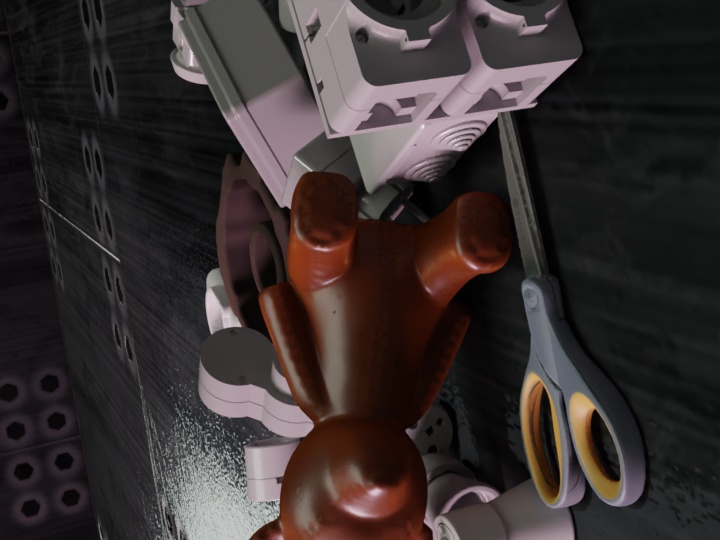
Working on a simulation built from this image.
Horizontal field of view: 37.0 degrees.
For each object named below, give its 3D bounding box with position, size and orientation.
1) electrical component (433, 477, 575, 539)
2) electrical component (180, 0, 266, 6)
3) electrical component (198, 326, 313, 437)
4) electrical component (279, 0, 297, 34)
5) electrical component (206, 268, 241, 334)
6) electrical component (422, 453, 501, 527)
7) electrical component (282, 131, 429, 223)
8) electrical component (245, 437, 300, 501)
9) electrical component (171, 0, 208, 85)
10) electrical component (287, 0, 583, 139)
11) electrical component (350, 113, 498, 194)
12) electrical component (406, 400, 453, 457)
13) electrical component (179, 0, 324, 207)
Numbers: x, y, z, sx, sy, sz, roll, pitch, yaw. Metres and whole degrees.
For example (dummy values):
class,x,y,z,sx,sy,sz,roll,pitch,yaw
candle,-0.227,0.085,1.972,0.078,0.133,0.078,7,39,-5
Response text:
class,x,y,z,sx,sy,sz,roll,pitch,yaw
electrical component,0.071,0.135,0.552,0.044,0.065,0.044,168,90,-69
electrical component,-0.107,-0.220,0.812,0.044,0.065,0.044,168,90,-69
electrical component,-0.042,0.072,0.730,0.073,0.138,0.052,102,-171,-46
electrical component,-0.022,-0.182,0.651,0.079,0.043,0.077,-134,38,-54
electrical component,-0.096,0.037,0.927,0.095,0.059,0.053,-128,34,-49
electrical component,0.053,0.135,0.625,0.055,0.045,0.045,-153,55,-64
electrical component,0.006,-0.047,0.633,0.077,0.066,0.047,40,147,12
electrical component,-0.075,0.175,0.951,0.055,0.055,0.047,171,92,-69
electrical component,-0.127,-0.191,0.890,0.078,0.058,0.057,-123,33,-44
electrical component,0.018,-0.162,0.477,0.060,0.105,0.186,138,118,-65
electrical component,0.027,-0.099,0.565,0.099,0.048,0.099,132,123,-64
electrical component,0.027,0.095,0.669,0.055,0.045,0.045,-153,55,-63
electrical component,-0.062,-0.115,0.715,0.108,0.056,0.108,62,-179,36
